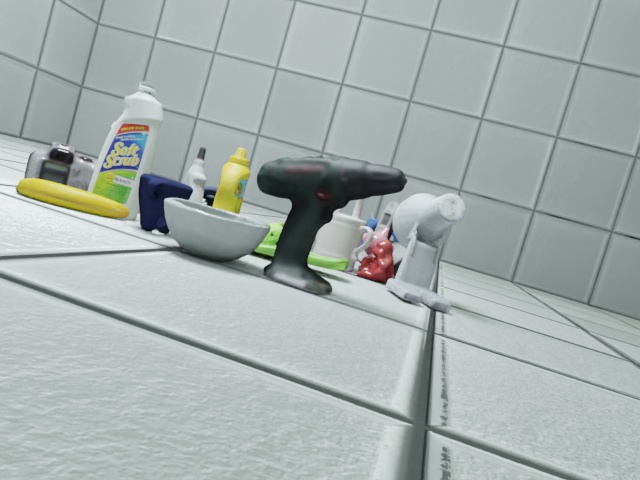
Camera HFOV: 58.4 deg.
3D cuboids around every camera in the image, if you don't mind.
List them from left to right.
[{"bbox_3d":[-0.507,-0.141,1.148,0.144,0.101,0.136,14,4,-29],"label":"camera"}]

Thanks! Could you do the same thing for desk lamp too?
[{"bbox_3d":[0.209,0.011,1.116,0.118,0.213,0.203,15,4,-10],"label":"desk lamp"}]

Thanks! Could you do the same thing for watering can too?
[{"bbox_3d":[0.046,-0.037,1.283,0.172,0.194,0.101,17,4,15],"label":"watering can"}]

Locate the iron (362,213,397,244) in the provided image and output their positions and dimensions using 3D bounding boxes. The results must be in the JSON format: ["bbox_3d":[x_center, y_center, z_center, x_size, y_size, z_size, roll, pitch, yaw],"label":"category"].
[{"bbox_3d":[0.185,0.009,1.595,0.119,0.141,0.257,14,4,-32],"label":"iron"}]

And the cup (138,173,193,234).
[{"bbox_3d":[-0.277,-0.059,0.983,0.091,0.095,0.118,16,4,2],"label":"cup"}]

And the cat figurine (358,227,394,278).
[{"bbox_3d":[0.138,0.026,1.335,0.067,0.118,0.127,15,4,-20],"label":"cat figurine"}]

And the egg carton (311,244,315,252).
[{"bbox_3d":[0.014,0.005,1.473,0.107,0.069,0.150,17,4,6],"label":"egg carton"}]

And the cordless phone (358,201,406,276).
[{"bbox_3d":[0.179,-0.004,1.437,0.094,0.185,0.147,14,5,-34],"label":"cordless phone"}]

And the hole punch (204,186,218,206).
[{"bbox_3d":[-0.299,-0.104,1.575,0.109,0.091,0.100,14,4,-32],"label":"hole punch"}]

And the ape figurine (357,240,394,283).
[{"bbox_3d":[0.129,0.043,1.233,0.076,0.092,0.077,15,4,-14],"label":"ape figurine"}]

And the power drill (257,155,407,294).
[{"bbox_3d":[-0.001,-0.030,0.865,0.229,0.208,0.076,18,4,21],"label":"power drill"}]

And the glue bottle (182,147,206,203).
[{"bbox_3d":[-0.267,-0.113,1.208,0.037,0.173,0.077,13,5,-42],"label":"glue bottle"}]

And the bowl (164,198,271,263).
[{"bbox_3d":[-0.164,-0.009,0.881,0.167,0.075,0.167,16,4,-1],"label":"bowl"}]
